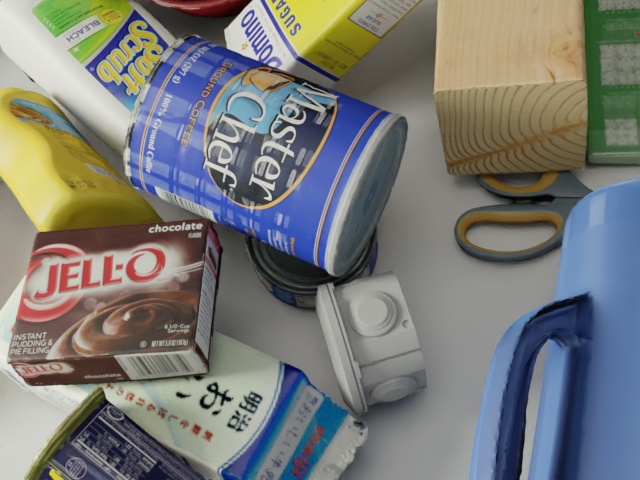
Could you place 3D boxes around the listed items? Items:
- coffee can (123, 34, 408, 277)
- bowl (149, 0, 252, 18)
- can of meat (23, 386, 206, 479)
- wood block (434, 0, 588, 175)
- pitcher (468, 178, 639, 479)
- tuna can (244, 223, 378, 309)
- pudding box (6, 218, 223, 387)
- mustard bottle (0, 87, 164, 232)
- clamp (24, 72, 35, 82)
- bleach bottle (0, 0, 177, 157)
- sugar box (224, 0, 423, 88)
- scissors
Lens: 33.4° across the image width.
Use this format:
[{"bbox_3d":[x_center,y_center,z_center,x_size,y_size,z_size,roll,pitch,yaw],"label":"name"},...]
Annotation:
[{"bbox_3d":[-0.031,-0.052,0.642,0.140,0.103,0.102,23,70,12],"label":"coffee can"},{"bbox_3d":[-0.074,-0.227,0.825,0.162,0.055,0.162,-6,62,11],"label":"bowl"},{"bbox_3d":[-0.118,0.144,0.599,0.084,0.102,0.057,38,46,2],"label":"can of meat"},{"bbox_3d":[0.128,-0.154,0.709,0.091,0.090,0.206,-2,58,12],"label":"wood block"},{"bbox_3d":[0.166,0.088,0.556,0.145,0.149,0.242,1,60,20],"label":"pitcher"},{"bbox_3d":[-0.005,0.001,0.695,0.086,0.034,0.086,-2,66,5],"label":"tuna can"},{"bbox_3d":[-0.117,0.036,0.620,0.113,0.039,0.090,-3,55,8],"label":"pudding box"},{"bbox_3d":[-0.186,-0.054,0.736,0.058,0.096,0.192,-54,51,10],"label":"mustard bottle"},{"bbox_3d":[-0.271,-0.188,0.865,0.120,0.039,0.171,6,62,-2],"label":"clamp"},{"bbox_3d":[-0.119,-0.104,0.766,0.251,0.068,0.102,40,58,21],"label":"bleach bottle"},{"bbox_3d":[0.007,-0.162,0.722,0.176,0.048,0.093,-39,45,29],"label":"sugar box"},{"bbox_3d":[0.184,-0.032,0.683,0.202,0.016,0.096,-10,61,8],"label":"scissors"}]
